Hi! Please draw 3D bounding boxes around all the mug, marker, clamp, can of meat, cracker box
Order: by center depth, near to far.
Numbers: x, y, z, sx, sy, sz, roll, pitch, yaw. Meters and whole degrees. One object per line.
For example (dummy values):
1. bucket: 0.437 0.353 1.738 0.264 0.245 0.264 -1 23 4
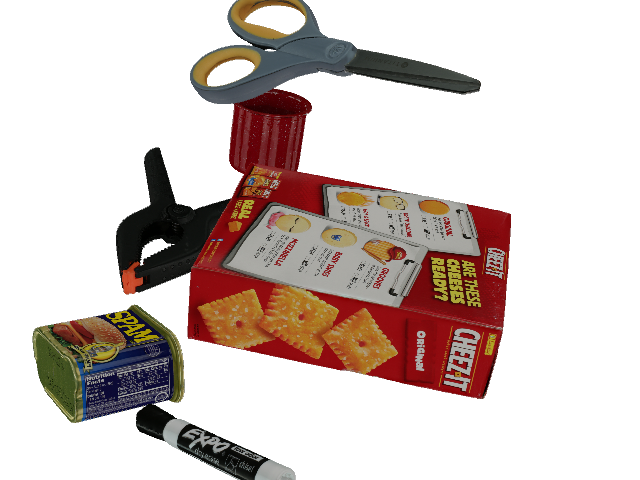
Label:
1. marker: -0.066 0.123 0.630 0.121 0.020 0.020 16 10 37
2. cracker box: 0.027 0.025 0.790 0.214 0.072 0.164 12 32 6
3. can of meat: -0.163 0.093 0.813 0.083 0.057 0.102 -10 20 -30
4. clamp: -0.148 -0.022 1.060 0.165 0.036 0.209 21 41 20
5. mug: -0.057 -0.126 1.230 0.093 0.081 0.117 16 27 14

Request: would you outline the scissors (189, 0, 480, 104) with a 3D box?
1. scissors: -0.006 -0.094 0.612 0.202 0.096 0.016 40 -11 45
